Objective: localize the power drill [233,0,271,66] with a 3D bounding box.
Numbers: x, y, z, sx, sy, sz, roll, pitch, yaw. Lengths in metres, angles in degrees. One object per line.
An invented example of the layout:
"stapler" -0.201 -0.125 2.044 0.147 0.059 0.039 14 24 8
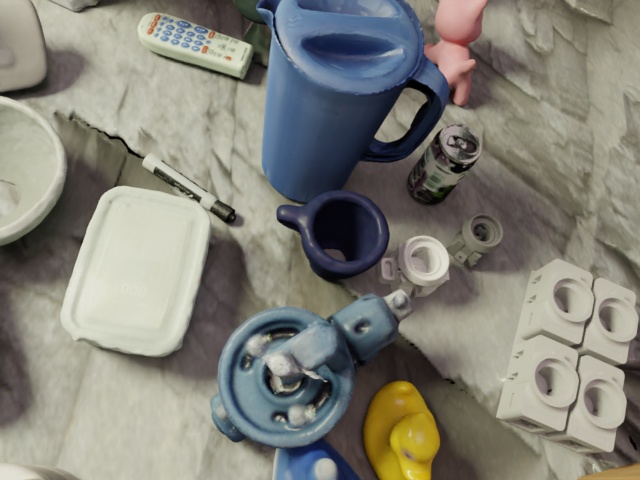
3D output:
"power drill" -0.035 -0.316 0.669 0.075 0.208 0.230 23 65 -1

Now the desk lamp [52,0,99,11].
"desk lamp" -0.286 -0.366 0.635 0.203 0.213 0.118 23 65 -2

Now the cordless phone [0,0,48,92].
"cordless phone" -0.369 -0.234 0.579 0.148 0.185 0.094 -13 71 -16

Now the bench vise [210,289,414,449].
"bench vise" -0.004 0.088 0.504 0.121 0.219 0.208 40 66 6

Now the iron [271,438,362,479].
"iron" 0.023 0.267 0.479 0.119 0.141 0.258 -17 72 -17

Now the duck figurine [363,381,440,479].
"duck figurine" 0.087 0.188 0.556 0.077 0.086 0.104 3 67 -10

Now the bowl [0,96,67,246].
"bowl" -0.337 -0.058 0.574 0.167 0.074 0.167 4 67 -10

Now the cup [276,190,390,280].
"cup" 0.006 0.002 0.610 0.118 0.095 0.092 17 66 -4

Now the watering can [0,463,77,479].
"watering can" -0.229 0.220 0.417 0.173 0.194 0.101 26 65 0

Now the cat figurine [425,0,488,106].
"cat figurine" 0.179 -0.259 0.741 0.067 0.117 0.128 3 67 -10
